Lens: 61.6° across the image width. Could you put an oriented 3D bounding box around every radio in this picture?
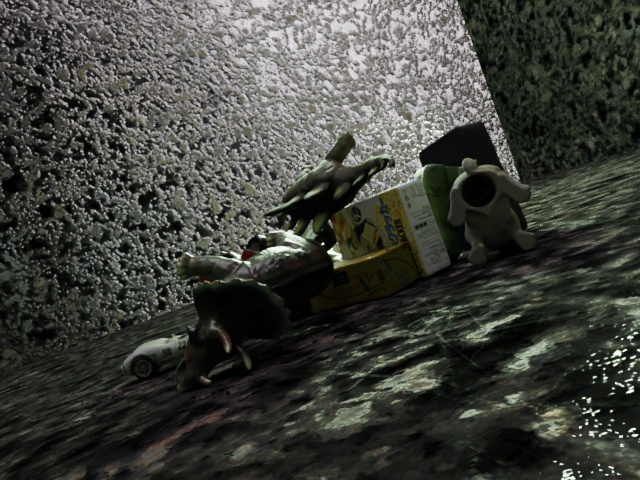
[{"bbox_3d":[0.292,-0.100,1.048,0.073,0.229,0.131,-19,-4,-35],"label":"radio"}]

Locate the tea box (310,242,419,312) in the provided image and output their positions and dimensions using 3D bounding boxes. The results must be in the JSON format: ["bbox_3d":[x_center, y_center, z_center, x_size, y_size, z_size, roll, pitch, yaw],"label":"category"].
[{"bbox_3d":[0.066,0.064,0.901,0.170,0.068,0.098,-18,3,43],"label":"tea box"}]

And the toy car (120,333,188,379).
[{"bbox_3d":[-0.229,0.174,0.883,0.202,0.056,0.073,-19,1,-3],"label":"toy car"}]

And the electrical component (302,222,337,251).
[{"bbox_3d":[-0.002,-0.003,1.157,0.075,0.047,0.119,-22,26,37],"label":"electrical component"}]

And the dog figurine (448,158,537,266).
[{"bbox_3d":[0.271,-0.057,0.875,0.121,0.172,0.190,-8,11,15],"label":"dog figurine"}]

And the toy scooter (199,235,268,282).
[{"bbox_3d":[-0.151,0.076,0.940,0.184,0.135,0.075,-22,-35,39],"label":"toy scooter"}]

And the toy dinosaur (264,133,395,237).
[{"bbox_3d":[0.014,-0.092,0.988,0.198,0.105,0.471,-53,13,-31],"label":"toy dinosaur"}]

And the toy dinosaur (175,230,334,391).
[{"bbox_3d":[-0.057,0.056,0.778,0.192,0.131,0.405,10,26,38],"label":"toy dinosaur"}]

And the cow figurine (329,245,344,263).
[{"bbox_3d":[0.030,0.059,1.159,0.127,0.085,0.195,-33,18,0],"label":"cow figurine"}]

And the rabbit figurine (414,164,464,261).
[{"bbox_3d":[0.213,-0.045,0.988,0.121,0.170,0.159,0,-3,-24],"label":"rabbit figurine"}]
